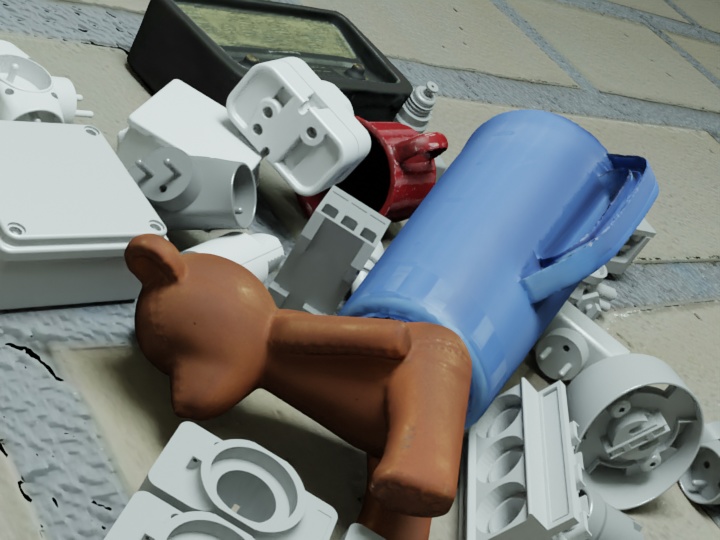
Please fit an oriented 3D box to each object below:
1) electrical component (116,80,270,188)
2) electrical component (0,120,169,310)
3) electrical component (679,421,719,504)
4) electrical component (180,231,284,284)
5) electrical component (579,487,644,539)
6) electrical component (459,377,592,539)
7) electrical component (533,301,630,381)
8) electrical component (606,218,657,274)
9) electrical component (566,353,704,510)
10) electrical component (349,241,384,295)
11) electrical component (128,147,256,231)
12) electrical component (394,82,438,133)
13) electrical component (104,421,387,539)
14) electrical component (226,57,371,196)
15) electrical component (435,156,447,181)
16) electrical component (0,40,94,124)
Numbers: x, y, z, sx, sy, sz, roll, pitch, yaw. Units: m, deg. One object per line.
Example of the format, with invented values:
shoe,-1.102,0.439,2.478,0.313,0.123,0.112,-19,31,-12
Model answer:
electrical component,-0.120,-0.083,0.774,0.100,0.048,0.099,31,30,-3
electrical component,-0.187,-0.034,0.632,0.109,0.056,0.108,-4,46,-46
electrical component,0.276,0.142,0.822,0.077,0.044,0.079,9,37,-35
electrical component,-0.083,-0.002,0.696,0.043,0.043,0.081,40,31,13
electrical component,0.150,0.164,0.680,0.046,0.040,0.040,30,30,-16
electrical component,0.102,0.132,0.653,0.063,0.079,0.121,47,25,-20
electrical component,0.160,0.061,0.831,0.077,0.044,0.079,40,31,13
electrical component,0.186,-0.049,0.998,0.150,0.061,0.089,8,39,-36
electrical component,0.185,0.109,0.738,0.099,0.099,0.064,21,26,-19
electrical component,0.000,0.000,0.780,0.035,0.035,0.061,24,34,-16
electrical component,-0.115,-0.053,0.683,0.079,0.077,0.043,51,41,-66
electrical component,0.047,-0.144,0.996,0.040,0.078,0.040,19,48,-22
electrical component,-0.029,0.159,0.497,0.186,0.060,0.105,32,30,-2
electrical component,-0.041,-0.105,0.779,0.095,0.054,0.059,48,29,4
electrical component,0.039,-0.075,0.912,0.066,0.047,0.076,8,38,-36
electrical component,-0.220,-0.114,0.730,0.079,0.044,0.077,-2,45,-45
